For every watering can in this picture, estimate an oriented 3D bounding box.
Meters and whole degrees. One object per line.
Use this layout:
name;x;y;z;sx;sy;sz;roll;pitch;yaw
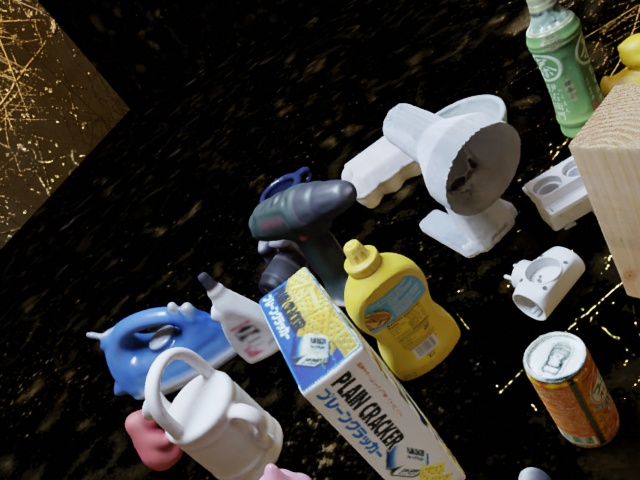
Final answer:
watering can;-0.144;0.212;0.695;0.172;0.194;0.101;-26;31;18

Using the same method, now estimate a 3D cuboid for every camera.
camera;-0.057;0.032;0.951;0.142;0.101;0.137;1;46;47

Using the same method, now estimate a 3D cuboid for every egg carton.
egg carton;0.112;-0.127;1.031;0.150;0.070;0.107;-37;30;0

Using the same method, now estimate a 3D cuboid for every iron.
iron;-0.250;0.159;0.936;0.258;0.142;0.118;-25;32;19

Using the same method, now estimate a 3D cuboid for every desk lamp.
desk lamp;0.175;-0.080;0.751;0.118;0.214;0.202;-41;30;-7

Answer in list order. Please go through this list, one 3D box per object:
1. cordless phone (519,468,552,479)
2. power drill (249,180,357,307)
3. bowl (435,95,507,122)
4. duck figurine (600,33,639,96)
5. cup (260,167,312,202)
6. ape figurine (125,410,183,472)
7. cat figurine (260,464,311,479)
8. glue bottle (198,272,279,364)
cordless phone;0.146;0.240;0.357;0.094;0.185;0.148;-14;37;34
power drill;0.007;0.003;0.816;0.228;0.209;0.076;-1;45;46
bowl;0.235;-0.159;0.940;0.167;0.075;0.167;-26;31;18
duck figurine;0.457;-0.254;0.828;0.104;0.086;0.077;-20;34;28
cup;-0.045;-0.074;1.095;0.118;0.095;0.091;-46;31;-16
ape figurine;-0.234;0.274;0.806;0.077;0.092;0.076;-4;43;44
cat figurine;-0.011;0.262;0.561;0.127;0.118;0.067;-15;36;34
glue bottle;-0.122;0.109;0.839;0.078;0.173;0.037;-32;30;9
